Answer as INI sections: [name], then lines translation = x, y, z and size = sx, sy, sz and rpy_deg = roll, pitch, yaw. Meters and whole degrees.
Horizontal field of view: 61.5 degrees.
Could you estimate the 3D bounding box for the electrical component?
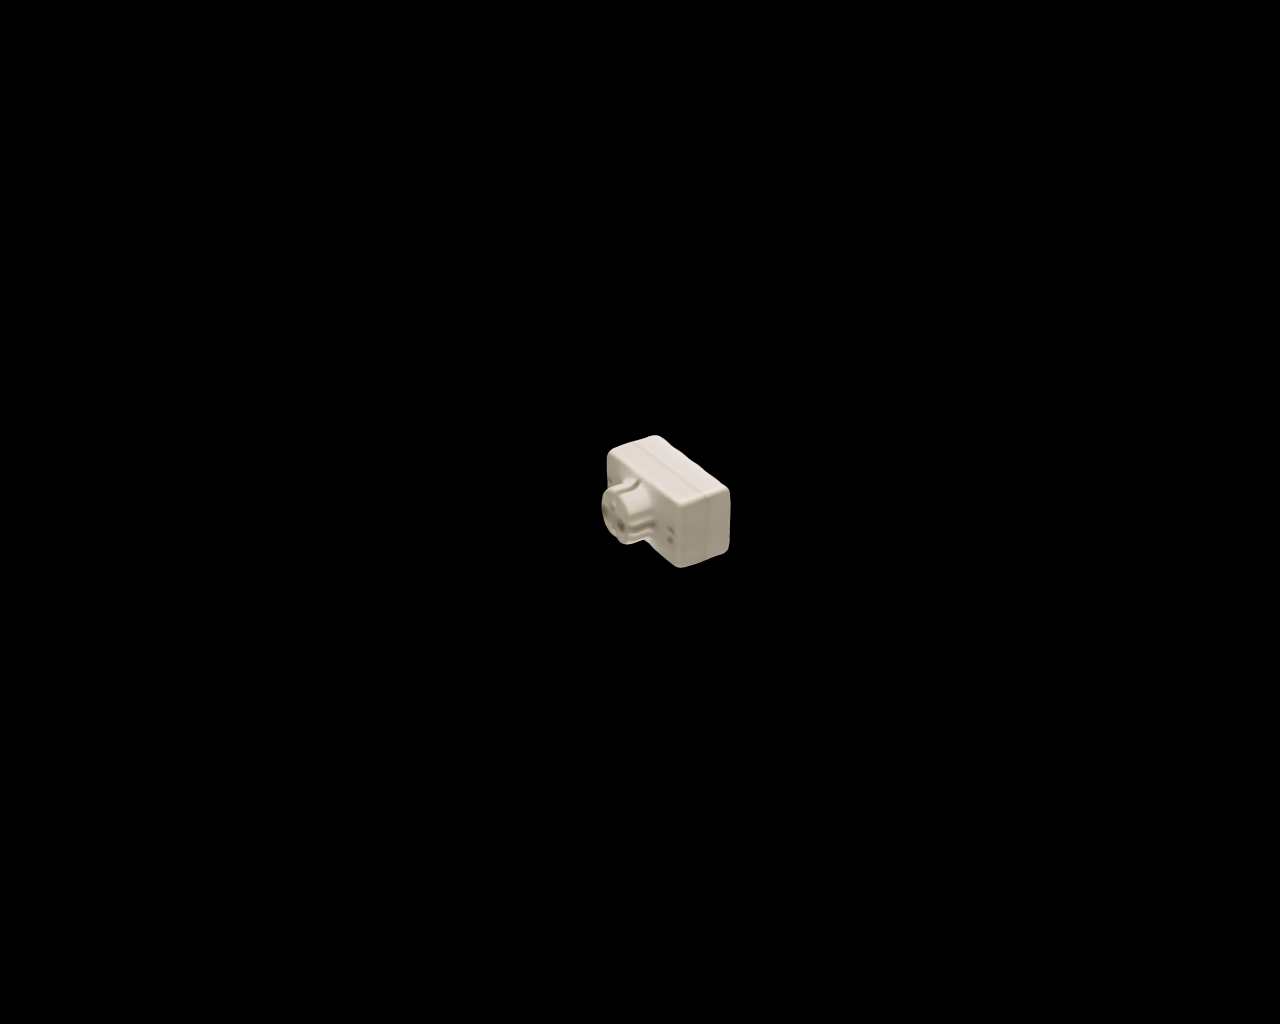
[electrical component]
translation = 0.001, -0.003, 0.650
size = 0.076, 0.047, 0.083
rpy_deg = -18, 36, -27
